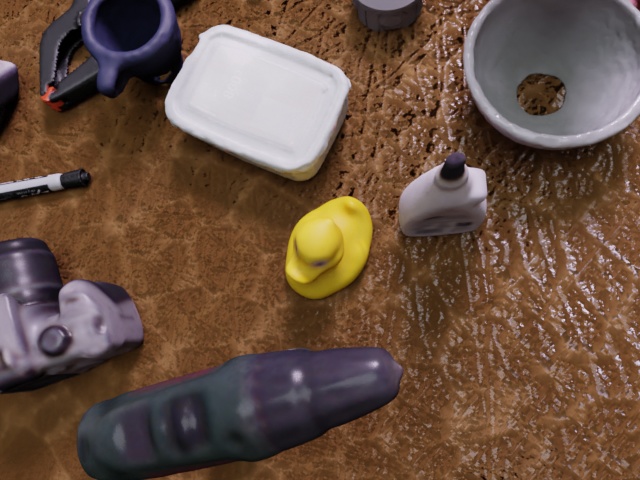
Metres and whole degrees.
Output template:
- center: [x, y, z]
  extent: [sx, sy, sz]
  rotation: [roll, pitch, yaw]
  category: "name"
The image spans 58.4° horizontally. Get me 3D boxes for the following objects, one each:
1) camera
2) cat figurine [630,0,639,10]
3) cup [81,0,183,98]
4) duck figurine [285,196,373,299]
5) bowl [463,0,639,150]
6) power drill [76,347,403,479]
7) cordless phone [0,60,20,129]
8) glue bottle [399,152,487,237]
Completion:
- center: [-0.262, 0.062, 0.533]
  extent: [0.143, 0.101, 0.137]
  rotation: [-21, 77, 2]
  category: "camera"
- center: [0.329, -0.263, 0.523]
  extent: [0.067, 0.118, 0.128]
  rotation: [16, 81, 10]
  category: "cat figurine"
- center: [-0.180, -0.185, 0.577]
  extent: [0.091, 0.095, 0.118]
  rotation: [15, 81, 9]
  category: "cup"
- center: [0.005, 0.002, 0.523]
  extent: [0.077, 0.086, 0.104]
  rotation: [35, 84, 12]
  category: "duck figurine"
- center: [0.214, -0.153, 0.536]
  extent: [0.167, 0.075, 0.167]
  rotation: [-1, 78, 6]
  category: "bowl"
- center: [-0.050, 0.125, 0.441]
  extent: [0.229, 0.208, 0.075]
  rotation: [-16, 77, 3]
  category: "power drill"
- center: [-0.407, -0.174, 0.554]
  extent: [0.147, 0.185, 0.094]
  rotation: [5, 79, 8]
  category: "cordless phone"
- center: [0.105, -0.038, 0.474]
  extent: [0.078, 0.173, 0.037]
  rotation: [-4, 78, 6]
  category: "glue bottle"
